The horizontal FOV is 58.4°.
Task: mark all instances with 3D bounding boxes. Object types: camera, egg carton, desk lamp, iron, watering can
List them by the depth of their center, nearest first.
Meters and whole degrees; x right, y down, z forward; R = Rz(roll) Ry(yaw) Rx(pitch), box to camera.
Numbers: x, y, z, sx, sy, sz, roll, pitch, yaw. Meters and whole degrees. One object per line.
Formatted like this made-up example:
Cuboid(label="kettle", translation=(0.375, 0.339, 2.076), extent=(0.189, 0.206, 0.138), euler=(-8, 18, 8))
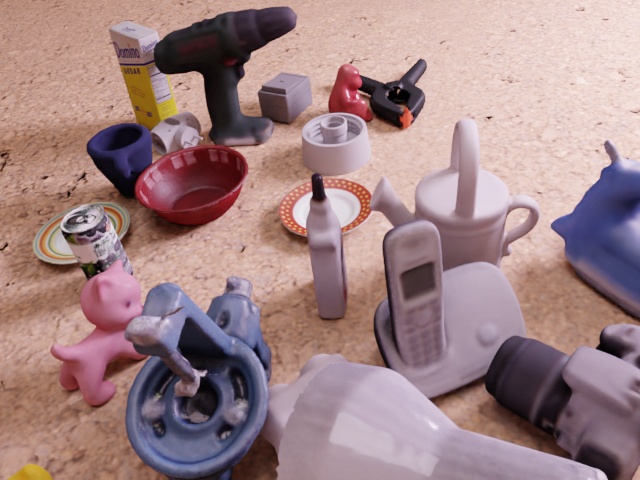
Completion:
Cuboid(label="desk lamp", translation=(0.086, 0.186, 0.363), extent=(0.202, 0.214, 0.118), euler=(15, 46, 24))
Cuboid(label="camera", translation=(0.227, 0.123, 0.497), extent=(0.136, 0.101, 0.143), euler=(27, 52, 34))
Cuboid(label="egg carton", translation=(0.016, 0.170, 0.501), extent=(0.107, 0.069, 0.149), euler=(-31, 46, -24))
Cuboid(label="iron", translation=(0.368, 0.006, 0.577), extent=(0.119, 0.142, 0.257), euler=(-25, 44, -19))
Cuboid(label="watering can", translation=(0.144, -0.037, 0.621), extent=(0.173, 0.194, 0.100), euler=(-14, 41, -6))

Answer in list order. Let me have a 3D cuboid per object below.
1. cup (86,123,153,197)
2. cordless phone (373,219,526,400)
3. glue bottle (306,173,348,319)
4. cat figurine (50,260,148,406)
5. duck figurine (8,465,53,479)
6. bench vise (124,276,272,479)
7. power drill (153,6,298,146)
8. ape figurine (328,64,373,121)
Cuboid(label="cup", translation=(-0.282, -0.105, 0.844), extent=(0.092, 0.095, 0.117), euler=(-17, 42, -10))
Cuboid(label="cordless phone", translation=(0.121, 0.051, 0.532), extent=(0.148, 0.185, 0.094), euler=(-22, 43, -15))
Cuboid(label="glue bottle", translation=(0.006, 0.002, 0.615), extent=(0.037, 0.173, 0.078), euler=(-5, 41, 4))
Cuboid(label="cat figurine", translation=(-0.228, 0.086, 0.600), extent=(0.067, 0.118, 0.128), euler=(15, 46, 24))
Cuboid(label="duck figurine", translation=(-0.277, 0.226, 0.473), extent=(0.077, 0.086, 0.105), euler=(18, 48, 27))
Cuboid(label="bench vise", translation=(-0.110, 0.097, 0.490), extent=(0.121, 0.220, 0.207), euler=(-11, 41, -3))
Cuboid(label="power drill", translation=(-0.136, -0.258, 0.907), extent=(0.229, 0.209, 0.075), euler=(-2, 41, 7))
Cuboid(label="ape figurine", translation=(0.049, -0.247, 0.954), extent=(0.076, 0.092, 0.078), euler=(2, 42, 11))
